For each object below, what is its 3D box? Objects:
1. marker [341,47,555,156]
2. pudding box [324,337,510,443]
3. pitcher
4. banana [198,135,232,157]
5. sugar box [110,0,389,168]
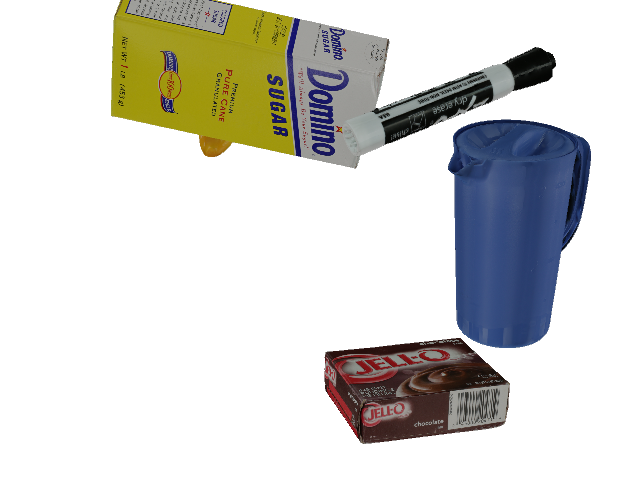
[{"bbox_3d":[0.068,-0.073,0.546,0.121,0.020,0.020,-23,7,-16],"label":"marker"},{"bbox_3d":[0.068,0.107,0.777,0.113,0.039,0.090,-2,18,-16],"label":"pudding box"},{"bbox_3d":[0.221,-0.009,1.202,0.149,0.243,0.145,5,27,13],"label":"pitcher"},{"bbox_3d":[-0.058,-0.119,1.012,0.070,0.037,0.197,41,33,22],"label":"banana"},{"bbox_3d":[-0.050,-0.109,0.718,0.176,0.048,0.093,13,-39,-1],"label":"sugar box"}]
